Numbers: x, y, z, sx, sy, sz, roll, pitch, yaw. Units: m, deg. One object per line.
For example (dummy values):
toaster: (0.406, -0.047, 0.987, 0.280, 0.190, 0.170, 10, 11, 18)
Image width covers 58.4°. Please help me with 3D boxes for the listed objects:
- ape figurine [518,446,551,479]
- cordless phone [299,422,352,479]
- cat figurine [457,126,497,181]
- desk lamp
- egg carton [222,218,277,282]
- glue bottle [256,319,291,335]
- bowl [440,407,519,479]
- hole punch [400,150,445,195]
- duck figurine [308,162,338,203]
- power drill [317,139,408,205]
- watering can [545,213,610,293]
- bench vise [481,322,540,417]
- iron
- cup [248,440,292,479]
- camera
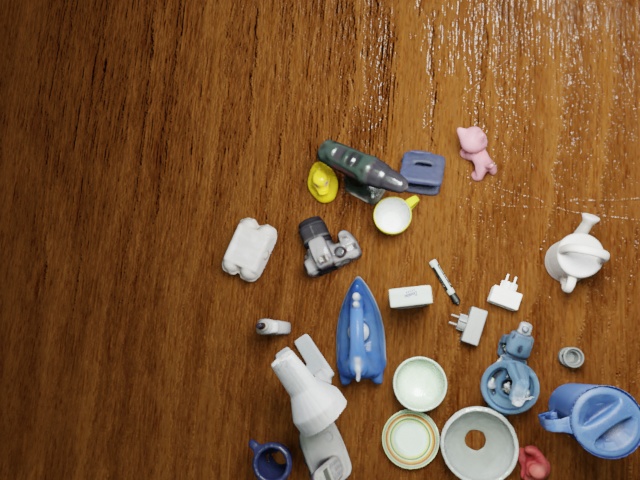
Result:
ape figurine: (0.466, 0.495, 1.245, 0.076, 0.092, 0.078, 27, 85, 12)
cordless phone: (0.002, 0.479, 1.263, 0.094, 0.185, 0.147, -26, 77, 3)
cat figurine: (0.377, -0.216, 1.369, 0.067, 0.118, 0.128, -28, 77, 2)
desk lamp: (-0.033, 0.321, 1.281, 0.118, 0.214, 0.203, -36, 77, 1)
egg carton: (-0.174, 0.024, 1.427, 0.107, 0.069, 0.150, 21, 84, 11)
glue bottle: (-0.120, 0.203, 1.335, 0.078, 0.173, 0.037, -1, 80, 8)
bowl: (0.351, 0.454, 1.277, 0.167, 0.075, 0.167, -1, 80, 8)
hole punch: (0.246, -0.170, 1.392, 0.108, 0.091, 0.101, 8, 81, 9)
duck figurine: (0.003, -0.150, 1.425, 0.077, 0.086, 0.104, -13, 78, 6)
power drill: (0.106, -0.153, 1.348, 0.229, 0.208, 0.076, 28, 85, 12)
watering can: (0.568, 0.028, 1.260, 0.101, 0.194, 0.173, -5, 79, 7)
bench vise: (0.407, 0.279, 1.225, 0.121, 0.220, 0.207, -1, 80, 8)
iron: (0.088, 0.206, 1.322, 0.118, 0.141, 0.258, -4, 80, 7)
cup: (-0.112, 0.500, 1.322, 0.117, 0.095, 0.092, 38, 87, 12)
camera: (0.013, 0.005, 1.389, 0.143, 0.101, 0.137, -24, 78, 3)
